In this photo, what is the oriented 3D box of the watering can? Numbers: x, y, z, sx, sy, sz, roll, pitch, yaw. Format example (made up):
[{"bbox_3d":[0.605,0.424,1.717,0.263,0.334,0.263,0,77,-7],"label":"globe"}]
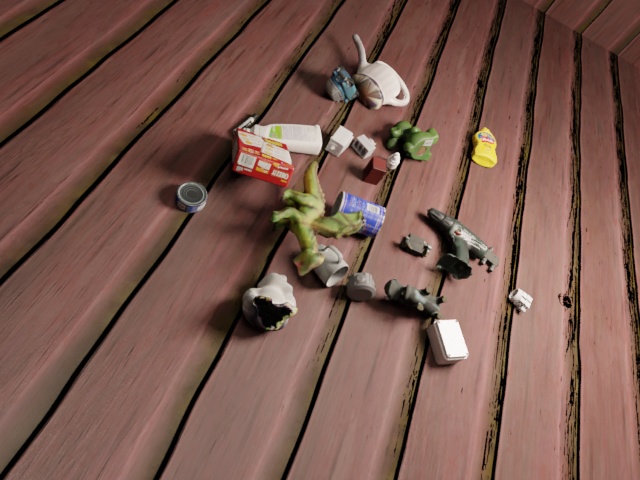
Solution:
[{"bbox_3d":[0.196,-0.630,1.967,0.348,0.102,0.228,47,51,2],"label":"watering can"}]

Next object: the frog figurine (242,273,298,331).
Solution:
[{"bbox_3d":[-0.130,0.152,1.310,0.137,0.121,0.162,3,21,-12],"label":"frog figurine"}]

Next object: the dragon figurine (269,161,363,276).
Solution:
[{"bbox_3d":[0.004,-0.073,1.449,0.243,0.119,0.419,19,52,12],"label":"dragon figurine"}]
